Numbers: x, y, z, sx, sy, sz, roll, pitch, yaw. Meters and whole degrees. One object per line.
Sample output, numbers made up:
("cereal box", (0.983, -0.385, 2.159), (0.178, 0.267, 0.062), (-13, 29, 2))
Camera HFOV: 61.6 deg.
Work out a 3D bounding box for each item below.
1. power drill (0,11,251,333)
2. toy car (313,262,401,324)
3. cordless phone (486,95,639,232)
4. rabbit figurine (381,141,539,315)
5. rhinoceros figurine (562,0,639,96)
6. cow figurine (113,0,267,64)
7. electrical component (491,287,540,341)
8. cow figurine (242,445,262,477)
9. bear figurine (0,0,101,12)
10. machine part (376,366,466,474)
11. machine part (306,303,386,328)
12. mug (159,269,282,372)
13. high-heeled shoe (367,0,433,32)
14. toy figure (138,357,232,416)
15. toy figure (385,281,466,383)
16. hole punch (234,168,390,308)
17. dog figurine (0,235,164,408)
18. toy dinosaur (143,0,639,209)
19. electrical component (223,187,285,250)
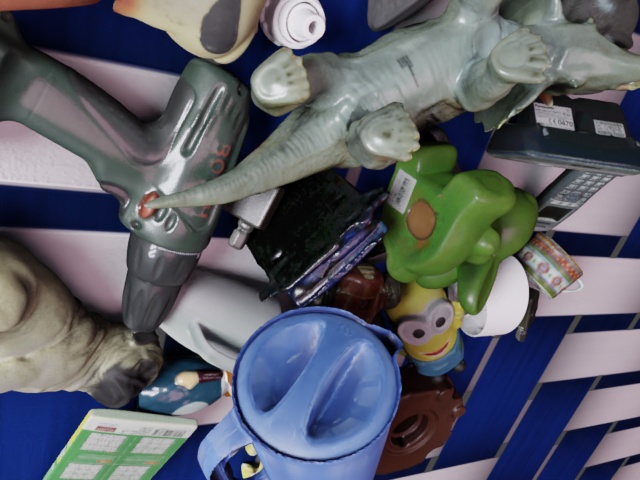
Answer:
("power drill", (-0.164, -0.047, 0.397), (0.207, 0.086, 0.232), (26, 98, -31))
("toy car", (0.021, 0.113, 0.576), (0.089, 0.053, 0.202), (3, 120, -27))
("cordless phone", (0.248, -0.070, 0.610), (0.147, 0.089, 0.184), (6, 149, -9))
("rabbit figurine", (0.154, -0.007, 0.533), (0.170, 0.121, 0.159), (0, 111, -35))
("rhinoceros figurine", (0.269, -0.234, 0.517), (0.112, 0.073, 0.190), (-26, 128, -12))
("cow figurine", (-0.042, -0.214, 0.361), (0.127, 0.086, 0.194), (24, 104, -30))
("electrical component", (0.244, 0.087, 0.714), (0.045, 0.078, 0.102), (-34, 139, -36))
("cow figurine", (-0.040, 0.258, 0.671), (0.098, 0.068, 0.167), (-8, 126, -30))
("bear figurine", (-0.175, -0.220, 0.267), (0.132, 0.120, 0.195), (-12, 123, -17))
("machine part", (0.118, 0.255, 0.760), (0.179, 0.056, 0.179), (-13, 125, -19))
("machine part", (0.031, 0.073, 0.612), (0.084, 0.039, 0.138), (-45, 128, -5))
("mug", (-0.101, 0.079, 0.508), (0.107, 0.110, 0.080), (28, 115, -23))
("high-heeled shoe", (0.139, -0.276, 0.445), (0.248, 0.086, 0.145), (-49, 162, 30))
("toy figure", (-0.113, 0.148, 0.571), (0.154, 0.064, 0.057), (-3, 98, -21))
("toy figure", (0.128, 0.110, 0.658), (0.082, 0.089, 0.180), (-46, 139, -12))
("hole punch", (-0.001, -0.002, 0.503), (0.142, 0.116, 0.092), (-40, 137, 1))
("dog figurine", (-0.218, 0.062, 0.449), (0.190, 0.121, 0.172), (-1, 125, -43))
("toy dinosaur", (0.064, -0.118, 0.439), (0.405, 0.192, 0.131), (-21, 86, 1))
("electrical component", (-0.068, -0.042, 0.475), (0.094, 0.063, 0.021), (-61, 170, 8))
